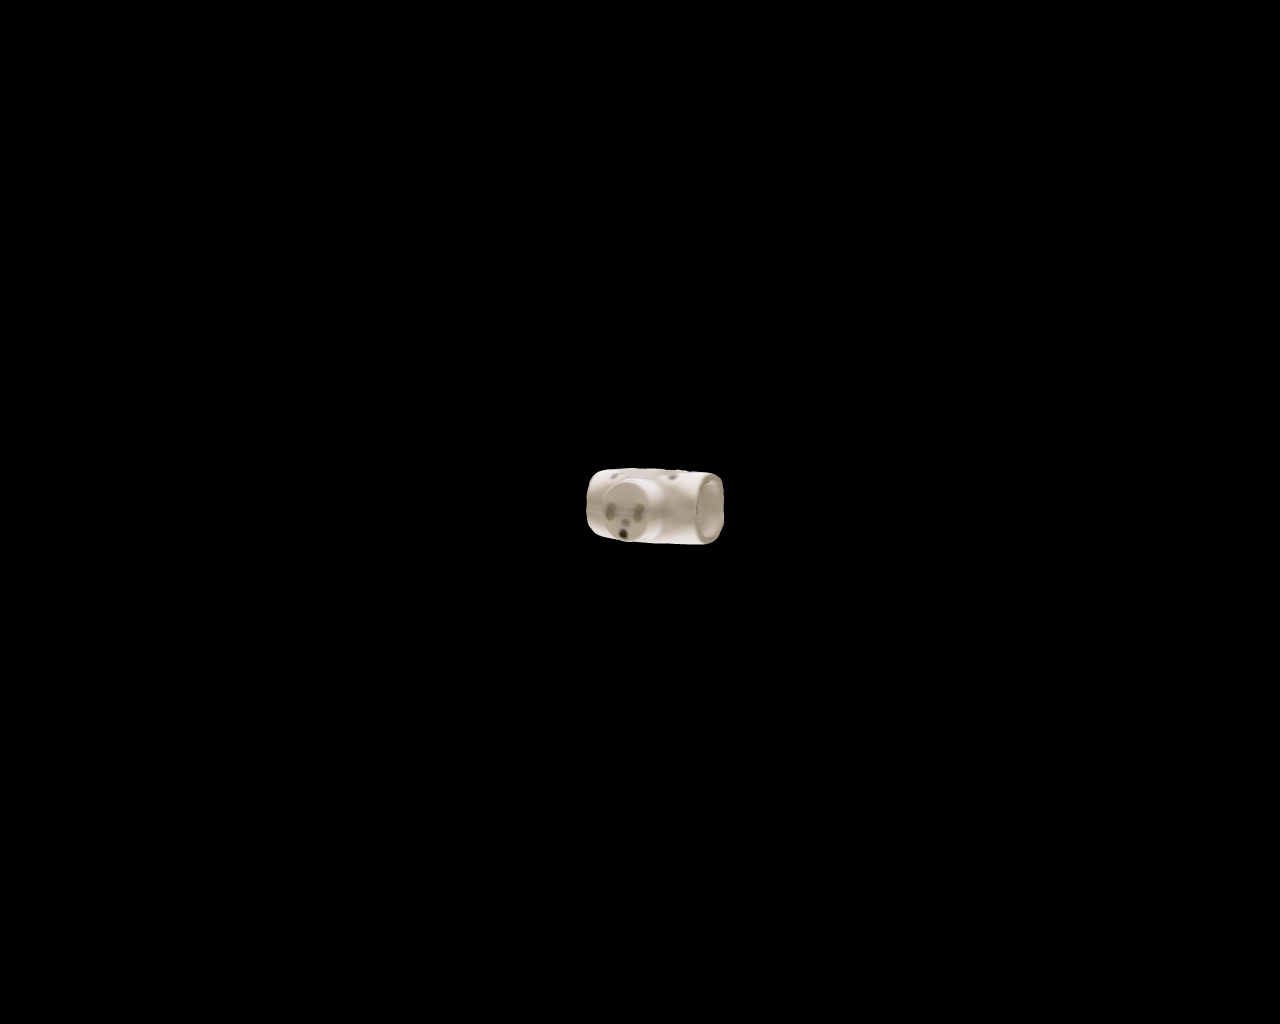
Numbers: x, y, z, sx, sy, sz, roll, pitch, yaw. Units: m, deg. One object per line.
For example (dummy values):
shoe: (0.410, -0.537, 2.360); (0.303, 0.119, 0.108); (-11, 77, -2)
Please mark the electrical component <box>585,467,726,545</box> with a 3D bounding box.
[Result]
electrical component: (0.001, -0.003, 0.650); (0.077, 0.044, 0.079); (4, 8, 29)
